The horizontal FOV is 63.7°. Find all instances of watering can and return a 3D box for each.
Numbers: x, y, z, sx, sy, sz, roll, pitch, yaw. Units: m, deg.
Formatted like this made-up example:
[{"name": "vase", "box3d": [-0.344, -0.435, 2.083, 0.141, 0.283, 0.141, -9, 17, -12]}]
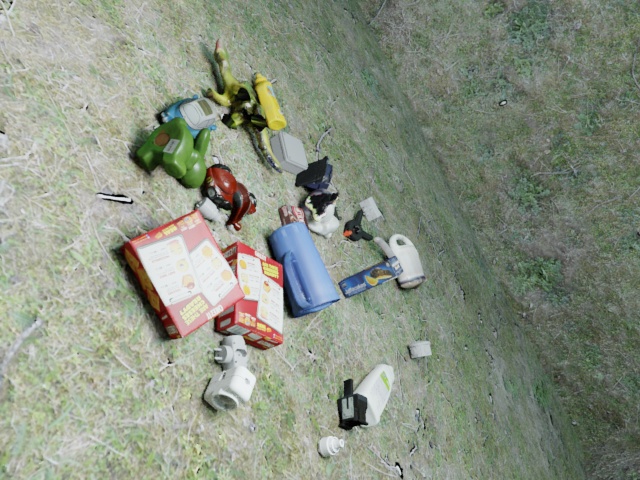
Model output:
[{"name": "watering can", "box3d": [0.311, 0.083, 1.979, 0.347, 0.103, 0.227, 3, 65, -57]}]

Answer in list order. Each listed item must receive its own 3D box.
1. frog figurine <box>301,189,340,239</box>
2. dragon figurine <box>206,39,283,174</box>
[{"name": "frog figurine", "box3d": [0.005, -0.083, 1.650, 0.156, 0.123, 0.140, 80, 27, -63]}, {"name": "dragon figurine", "box3d": [-0.213, -0.408, 1.561, 0.403, 0.121, 0.248, 59, 20, -27]}]
